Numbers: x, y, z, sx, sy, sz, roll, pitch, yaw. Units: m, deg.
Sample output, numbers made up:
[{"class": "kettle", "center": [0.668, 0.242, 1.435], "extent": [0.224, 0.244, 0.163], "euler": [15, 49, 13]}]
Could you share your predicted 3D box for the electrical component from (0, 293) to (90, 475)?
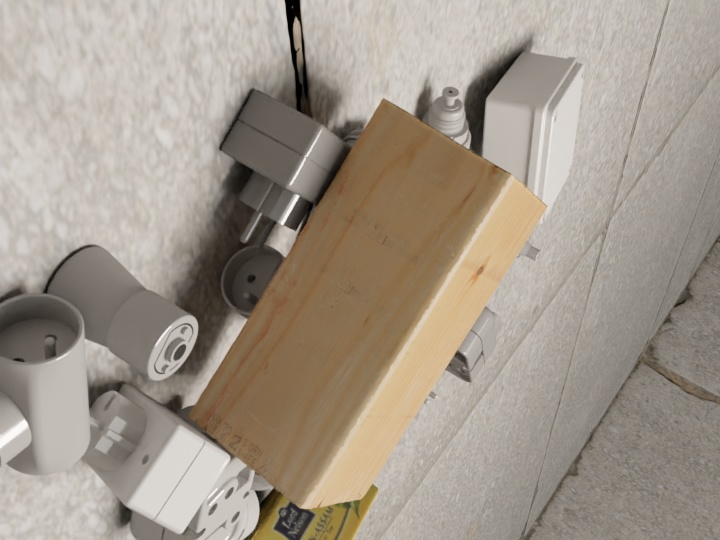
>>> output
[{"class": "electrical component", "center": [-0.156, 0.061, 0.476], "extent": [0.079, 0.044, 0.077], "euler": [-42, 153, -41]}]

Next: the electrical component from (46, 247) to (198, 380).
[{"class": "electrical component", "center": [-0.109, 0.023, 0.505], "extent": [0.044, 0.065, 0.044], "euler": [-48, 157, -29]}]

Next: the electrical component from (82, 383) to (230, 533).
[{"class": "electrical component", "center": [-0.123, 0.088, 0.562], "extent": [0.076, 0.083, 0.047], "euler": [39, 79, -31]}]

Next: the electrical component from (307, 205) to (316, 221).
[{"class": "electrical component", "center": [0.000, 0.000, 0.745], "extent": [0.109, 0.056, 0.108], "euler": [-16, 132, -62]}]

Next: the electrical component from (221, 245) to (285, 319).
[{"class": "electrical component", "center": [-0.052, 0.017, 0.665], "extent": [0.043, 0.043, 0.081], "euler": [-58, 160, -7]}]

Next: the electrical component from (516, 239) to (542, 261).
[{"class": "electrical component", "center": [0.148, -0.027, 1.048], "extent": [0.035, 0.061, 0.035], "euler": [-48, 157, -29]}]

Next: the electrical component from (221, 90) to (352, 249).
[{"class": "electrical component", "center": [-0.043, -0.046, 0.597], "extent": [0.075, 0.047, 0.083], "euler": [-60, 159, 2]}]

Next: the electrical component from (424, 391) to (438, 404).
[{"class": "electrical component", "center": [0.031, 0.093, 0.918], "extent": [0.138, 0.074, 0.052], "euler": [-14, 130, -63]}]

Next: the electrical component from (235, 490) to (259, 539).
[{"class": "electrical component", "center": [-0.100, 0.166, 0.736], "extent": [0.055, 0.055, 0.047], "euler": [-61, 164, 1]}]

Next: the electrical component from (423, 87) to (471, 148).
[{"class": "electrical component", "center": [0.061, -0.098, 0.779], "extent": [0.040, 0.040, 0.078], "euler": [-45, 155, -36]}]

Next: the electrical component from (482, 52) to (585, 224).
[{"class": "electrical component", "center": [0.140, -0.109, 0.885], "extent": [0.108, 0.056, 0.108], "euler": [-53, 150, -50]}]

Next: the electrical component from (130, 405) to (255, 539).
[{"class": "electrical component", "center": [-0.107, 0.135, 0.670], "extent": [0.054, 0.059, 0.095], "euler": [-35, 148, -50]}]

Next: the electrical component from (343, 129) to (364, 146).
[{"class": "electrical component", "center": [0.001, -0.072, 0.682], "extent": [0.061, 0.035, 0.035], "euler": [-12, 129, -60]}]

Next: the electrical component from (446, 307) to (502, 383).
[{"class": "electrical component", "center": [0.104, 0.065, 1.080], "extent": [0.059, 0.054, 0.095], "euler": [-55, 159, -15]}]
